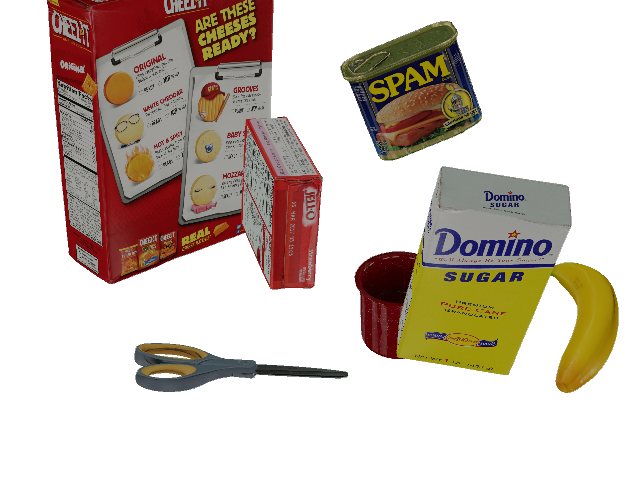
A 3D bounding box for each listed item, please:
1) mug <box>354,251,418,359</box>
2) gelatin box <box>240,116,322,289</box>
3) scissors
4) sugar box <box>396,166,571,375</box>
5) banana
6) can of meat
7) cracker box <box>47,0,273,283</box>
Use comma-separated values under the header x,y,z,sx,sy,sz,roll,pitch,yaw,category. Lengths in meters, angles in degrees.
x,y,z,sx,sy,sz,roll,pitch,yaw,category
0.090,0.077,1.124,0.093,0.081,0.117,-22,40,-25,mug
-0.024,-0.023,0.637,0.030,0.073,0.089,-4,30,-15,gelatin box
-0.082,0.124,0.985,0.202,0.016,0.096,8,17,11,scissors
0.115,0.028,0.786,0.093,0.048,0.176,8,-40,0,sugar box
0.246,0.072,0.998,0.070,0.037,0.197,-26,24,19,banana
0.080,-0.126,0.911,0.102,0.084,0.057,-21,26,6,can of meat
-0.118,-0.094,0.819,0.163,0.214,0.072,-23,36,-39,cracker box
